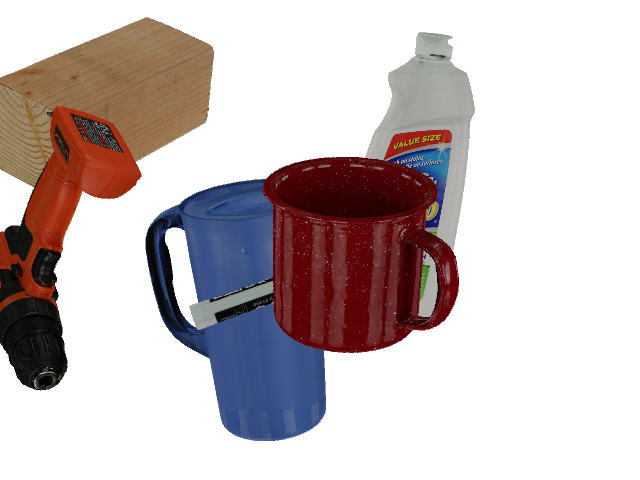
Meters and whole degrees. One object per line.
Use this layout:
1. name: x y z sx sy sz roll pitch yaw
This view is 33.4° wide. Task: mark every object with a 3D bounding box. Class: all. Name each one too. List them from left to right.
1. power drill: -0.212 0.002 0.852 0.057 0.188 0.185 17 25 -38
2. wood block: -0.201 -0.129 1.009 0.090 0.091 0.205 27 38 21
3. pitcher: -0.069 0.068 1.046 0.144 0.243 0.149 -19 22 -35
4. marker: -0.035 0.036 0.773 0.121 0.020 0.020 -19 2 -5
5. mug: 0.024 0.011 0.575 0.117 0.081 0.093 20 30 35
6. bleach bottle: 0.074 -0.054 0.926 0.102 0.251 0.068 9 16 9
